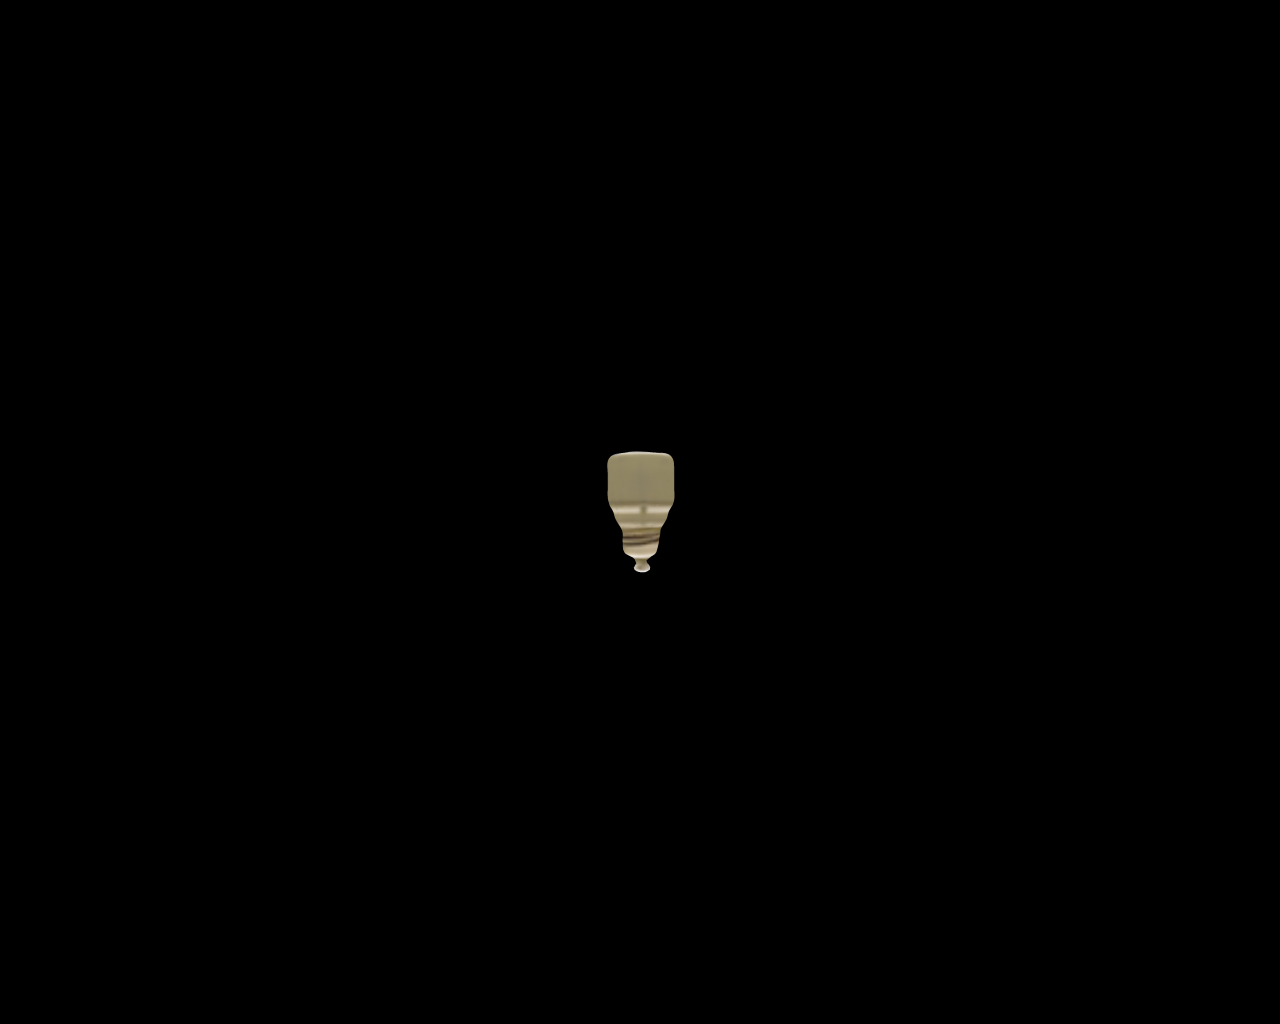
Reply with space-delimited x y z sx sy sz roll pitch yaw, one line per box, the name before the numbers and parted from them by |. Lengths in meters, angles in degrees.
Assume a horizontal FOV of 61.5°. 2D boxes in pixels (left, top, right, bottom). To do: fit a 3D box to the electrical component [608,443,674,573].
electrical component | 0.001 -0.003 0.650 0.040 0.078 0.040 0 0 0
